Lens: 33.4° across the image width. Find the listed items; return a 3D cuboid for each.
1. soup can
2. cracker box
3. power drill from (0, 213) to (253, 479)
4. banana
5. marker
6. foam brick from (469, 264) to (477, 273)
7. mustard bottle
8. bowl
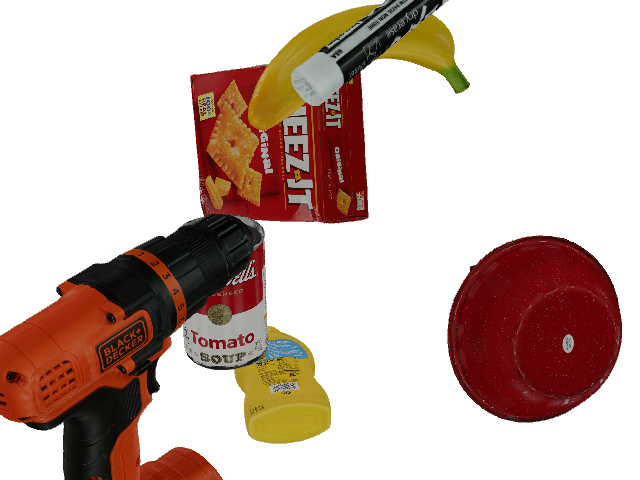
[{"bbox_3d":[-0.076,0.040,0.823,0.068,0.102,0.068,-1,28,0],"label":"soup can"},{"bbox_3d":[-0.049,-0.104,1.138,0.071,0.164,0.214,-10,9,-40],"label":"cracker box"},{"bbox_3d":[-0.101,0.092,0.622,0.057,0.188,0.184,21,40,37],"label":"power drill"},{"bbox_3d":[0.028,-0.123,0.719,0.197,0.069,0.037,-16,-5,-36],"label":"banana"},{"bbox_3d":[0.036,-0.102,0.480,0.121,0.020,0.020,-41,16,-20],"label":"marker"},{"bbox_3d":[0.183,0.063,1.071,0.053,0.078,0.051,12,18,40],"label":"foam brick"},{"bbox_3d":[-0.052,0.159,1.261,0.096,0.058,0.192,-8,30,-9],"label":"mustard bottle"},{"bbox_3d":[0.189,0.079,0.879,0.162,0.162,0.055,0,7,-16],"label":"bowl"}]
